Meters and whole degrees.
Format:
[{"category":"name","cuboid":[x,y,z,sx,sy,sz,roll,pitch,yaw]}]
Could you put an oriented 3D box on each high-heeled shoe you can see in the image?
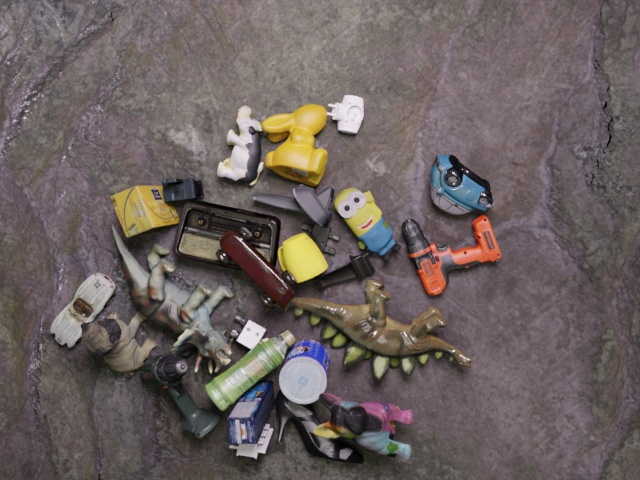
[{"category":"high-heeled shoe","cuboid":[0.003,0.431,1.269,0.249,0.086,0.145,23,65,-16]}]

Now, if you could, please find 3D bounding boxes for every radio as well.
[{"category":"radio","cuboid":[-0.206,-0.008,1.226,0.230,0.073,0.131,12,98,1]}]

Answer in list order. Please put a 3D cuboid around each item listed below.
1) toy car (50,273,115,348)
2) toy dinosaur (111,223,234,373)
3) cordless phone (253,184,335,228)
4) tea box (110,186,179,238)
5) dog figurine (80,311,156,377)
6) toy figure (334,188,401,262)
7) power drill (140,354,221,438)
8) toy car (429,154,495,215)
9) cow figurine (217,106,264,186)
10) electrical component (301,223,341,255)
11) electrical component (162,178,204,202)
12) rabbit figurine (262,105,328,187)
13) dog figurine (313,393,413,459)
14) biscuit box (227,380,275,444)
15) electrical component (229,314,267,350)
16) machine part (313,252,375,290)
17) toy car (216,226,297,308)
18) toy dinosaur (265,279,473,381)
[{"category":"toy car","cuboid":[-0.563,0.167,1.275,0.073,0.056,0.201,39,96,0]},{"category":"toy dinosaur","cuboid":[-0.348,0.143,1.234,0.405,0.131,0.192,33,96,7]},{"category":"cordless phone","cuboid":[-0.063,-0.084,1.175,0.184,0.146,0.088,10,94,5]},{"category":"tea box","cuboid":[-0.380,-0.065,1.186,0.068,0.169,0.098,-21,95,7]},{"category":"dog figurine","cuboid":[-0.466,0.248,1.209,0.121,0.190,0.172,-16,95,5]},{"category":"toy figure","cuboid":[0.102,-0.035,1.201,0.082,0.089,0.180,-45,102,-21]},{"category":"power drill","cuboid":[-0.315,0.346,1.213,0.086,0.232,0.207,-48,114,-34]},{"category":"toy car","cuboid":[0.297,-0.109,1.178,0.161,0.109,0.103,34,120,-11]},{"category":"cow figurine","cuboid":[-0.164,-0.211,1.209,0.098,0.068,0.167,18,99,-4]},{"category":"electrical component","cuboid":[-0.003,-0.004,1.239,0.094,0.021,0.063,19,97,2]},{"category":"electrical component","cuboid":[-0.312,-0.112,1.203,0.075,0.119,0.047,-7,94,2]},{"category":"rabbit figurine","cuboid":[-0.045,-0.222,1.193,0.162,0.122,0.173,18,82,11]},{"category":"dog figurine","cuboid":[0.083,0.396,1.165,0.219,0.191,0.108,19,70,-16]},{"category":"biscuit box","cuboid":[-0.148,0.377,1.191,0.059,0.202,0.062,-4,96,7]},{"category":"electrical component","cuboid":[-0.168,0.230,1.262,0.102,0.045,0.078,24,68,-1]},{"category":"machine part","cuboid":[0.053,0.073,1.216,0.139,0.084,0.039,-20,51,7]},{"category":"toy car","cuboid":[-0.136,0.060,1.167,0.202,0.053,0.089,43,99,2]},{"category":"toy dinosaur","cuboid":[0.112,0.197,1.210,0.472,0.105,0.198,23,100,7]}]
